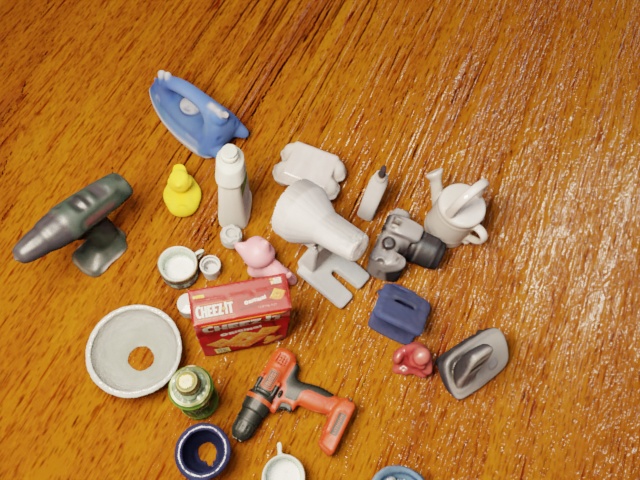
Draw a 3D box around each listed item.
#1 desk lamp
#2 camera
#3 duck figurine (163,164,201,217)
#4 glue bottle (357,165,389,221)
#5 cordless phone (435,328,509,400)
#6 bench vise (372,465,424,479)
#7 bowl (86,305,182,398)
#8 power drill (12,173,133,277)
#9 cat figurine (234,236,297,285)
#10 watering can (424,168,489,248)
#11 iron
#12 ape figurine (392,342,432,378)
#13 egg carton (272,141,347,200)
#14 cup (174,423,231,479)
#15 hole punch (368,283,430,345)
[{"bbox_3d":[0.010,0.004,1.094,0.203,0.213,0.118,39,68,10],"label":"desk lamp"},{"bbox_3d":[0.182,0.017,1.170,0.136,0.101,0.143,24,66,4],"label":"camera"},{"bbox_3d":[-0.286,-0.106,1.176,0.077,0.086,0.104,-5,68,-8],"label":"duck figurine"},{"bbox_3d":[0.116,-0.107,1.176,0.037,0.173,0.078,22,66,4],"label":"glue bottle"},{"bbox_3d":[0.300,0.215,1.054,0.148,0.185,0.094,-33,74,-18],"label":"cordless phone"},{"bbox_3d":[0.112,0.453,0.911,0.121,0.220,0.208,38,68,10],"label":"bench vise"},{"bbox_3d":[-0.332,0.207,1.043,0.167,0.075,0.167,3,67,-6],"label":"bowl"},{"bbox_3d":[-0.433,-0.012,1.052,0.075,0.208,0.230,36,68,9],"label":"power drill"},{"bbox_3d":[-0.103,0.042,1.117,0.127,0.118,0.067,38,68,10],"label":"cat figurine"},{"bbox_3d":[0.279,-0.069,1.168,0.172,0.194,0.101,32,67,7],"label":"watering can"},{"bbox_3d":[-0.280,-0.291,1.225,0.258,0.141,0.119,36,68,9],"label":"iron"},{"bbox_3d":[0.183,0.226,1.087,0.077,0.092,0.076,43,69,12],"label":"ape figurine"},{"bbox_3d":[-0.021,-0.147,1.233,0.150,0.069,0.107,20,66,2],"label":"egg carton"},{"bbox_3d":[-0.197,0.377,0.976,0.091,0.095,0.118,4,67,-5],"label":"cup"},{"bbox_3d":[0.156,0.137,1.122,0.108,0.091,0.101,25,66,4],"label":"hole punch"}]
